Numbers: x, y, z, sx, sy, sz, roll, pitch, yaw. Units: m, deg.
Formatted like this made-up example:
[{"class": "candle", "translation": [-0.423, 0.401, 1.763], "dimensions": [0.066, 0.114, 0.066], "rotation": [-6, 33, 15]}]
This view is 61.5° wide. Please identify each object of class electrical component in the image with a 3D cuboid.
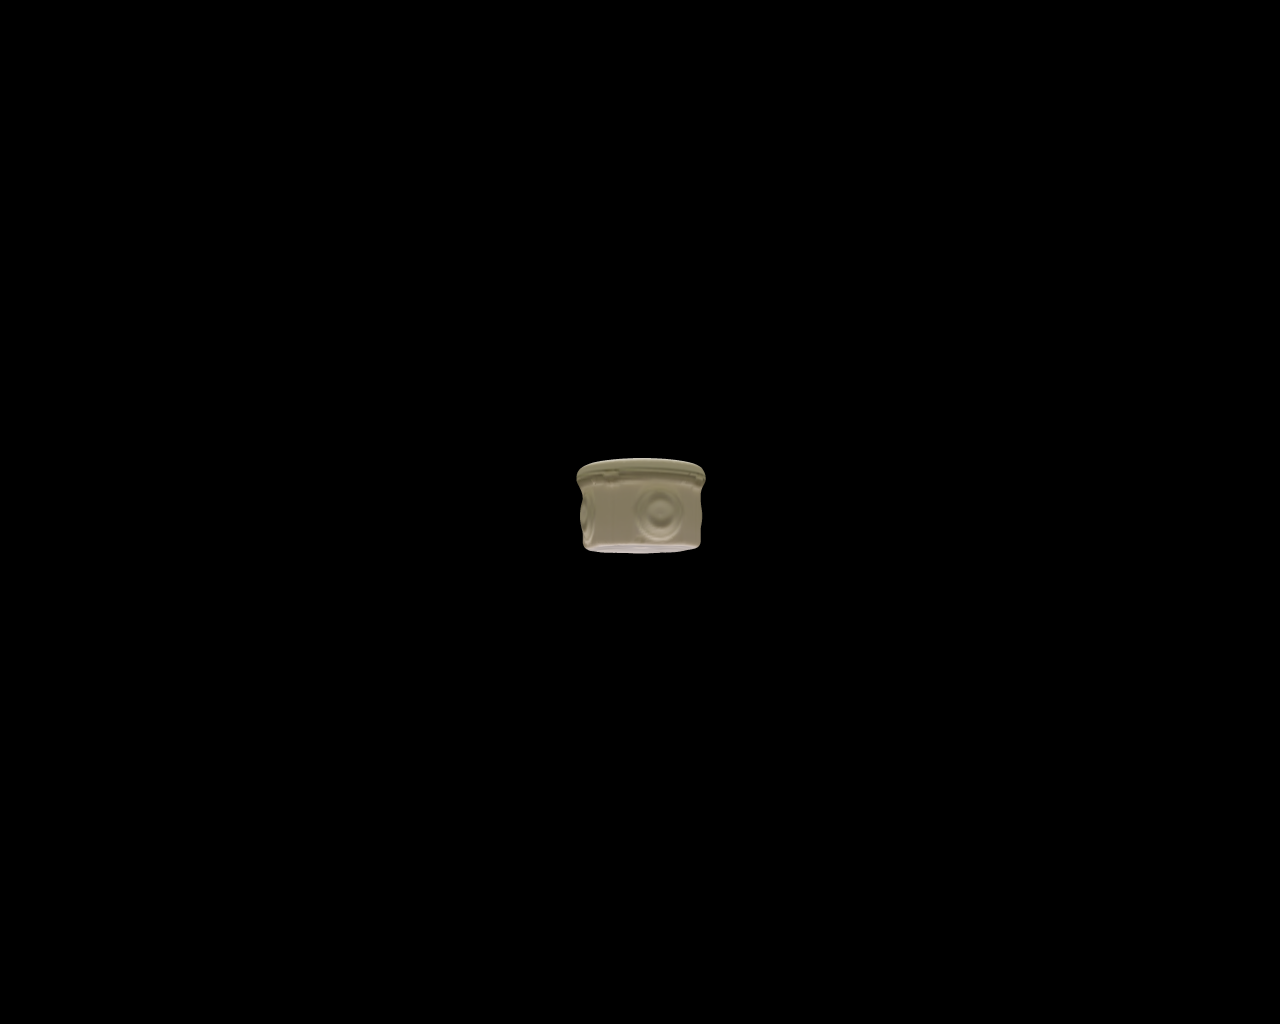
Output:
[{"class": "electrical component", "translation": [0.001, -0.003, 0.650], "dimensions": [0.080, 0.051, 0.080], "rotation": [0, -7, 0]}]
